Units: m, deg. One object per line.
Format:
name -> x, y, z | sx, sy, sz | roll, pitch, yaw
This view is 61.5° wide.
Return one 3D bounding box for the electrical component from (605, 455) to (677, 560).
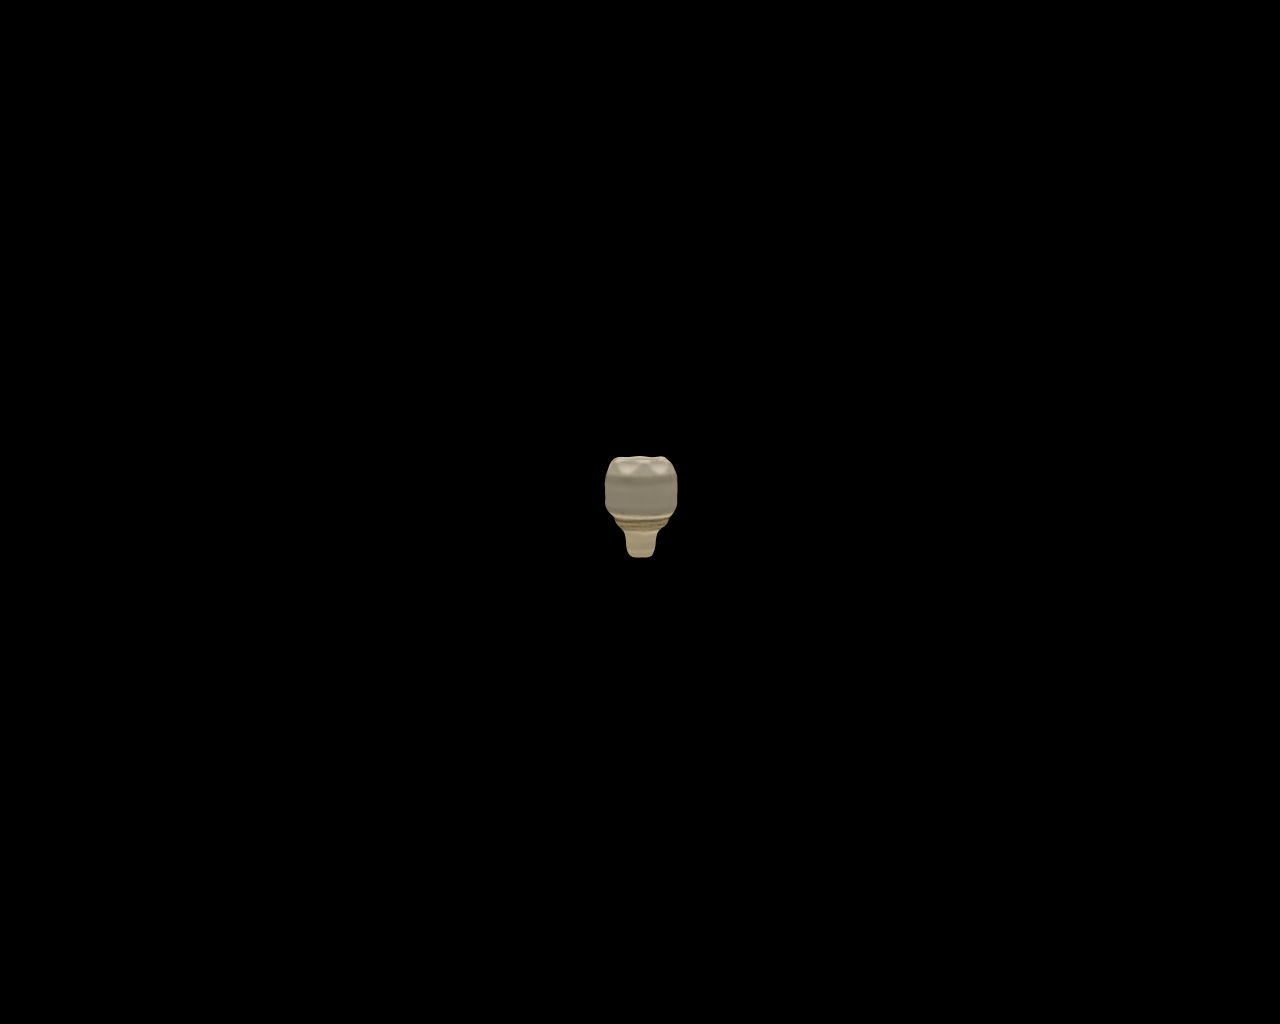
electrical component -> 0.001, -0.003, 0.650 | 0.043, 0.062, 0.043 | 0, 7, 0
